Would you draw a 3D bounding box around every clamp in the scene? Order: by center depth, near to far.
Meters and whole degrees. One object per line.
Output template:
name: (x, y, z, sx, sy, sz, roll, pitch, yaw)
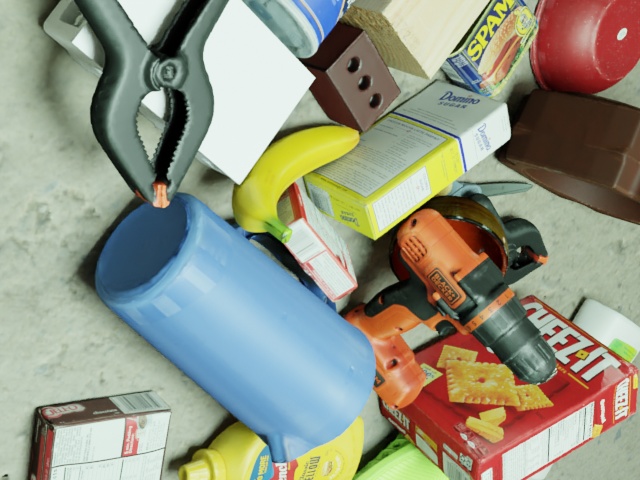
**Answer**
clamp: (-0.105, -0.127, 0.738, 0.164, 0.036, 0.210, -20, 123, -33)
clamp: (0.187, 0.003, 1.125, 0.171, 0.039, 0.120, -8, 130, -43)

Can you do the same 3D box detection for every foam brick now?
foam brick: (0.023, -0.140, 0.916, 0.053, 0.051, 0.078, -49, 133, -12)

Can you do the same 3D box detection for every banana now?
banana: (-0.027, -0.052, 0.887, 0.197, 0.069, 0.037, -58, 168, -53)

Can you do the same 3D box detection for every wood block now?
wood block: (0.104, -0.251, 0.908, 0.206, 0.091, 0.090, -54, 134, -8)

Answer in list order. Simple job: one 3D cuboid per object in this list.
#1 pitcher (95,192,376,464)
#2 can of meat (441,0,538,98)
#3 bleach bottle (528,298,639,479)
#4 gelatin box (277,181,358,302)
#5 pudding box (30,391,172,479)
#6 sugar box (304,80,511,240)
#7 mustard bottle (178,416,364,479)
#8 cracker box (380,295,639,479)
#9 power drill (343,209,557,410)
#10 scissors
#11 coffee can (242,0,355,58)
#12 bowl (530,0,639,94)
pitcher: (-0.067, 0.060, 0.891, 0.145, 0.149, 0.242, -43, 129, 2)
can of meat: (0.150, -0.194, 0.997, 0.083, 0.058, 0.102, 37, 84, -46)
bleach bottle: (0.298, 0.200, 1.297, 0.102, 0.068, 0.251, 31, 91, -43)
gelatin box: (-0.006, 0.001, 0.927, 0.030, 0.073, 0.089, -33, 119, 11)
pudding box: (-0.184, 0.180, 0.896, 0.113, 0.039, 0.090, -2, 111, -37)
sugar box: (0.080, -0.076, 0.965, 0.176, 0.093, 0.048, -34, 129, -24)
mustard bottle: (-0.049, 0.209, 1.009, 0.191, 0.058, 0.096, 0, 117, -40)
cracker box: (0.193, 0.157, 1.101, 0.213, 0.164, 0.072, -24, 129, -23)
power drill: (0.107, 0.084, 0.977, 0.057, 0.184, 0.188, -31, 169, -43)
scissors: (0.142, -0.032, 1.091, 0.201, 0.016, 0.096, 13, 102, -43)
coffee can: (-0.004, -0.226, 0.819, 0.140, 0.103, 0.102, -52, 133, -9)
bowl: (0.292, -0.216, 1.107, 0.161, 0.055, 0.162, -17, 119, -34)
